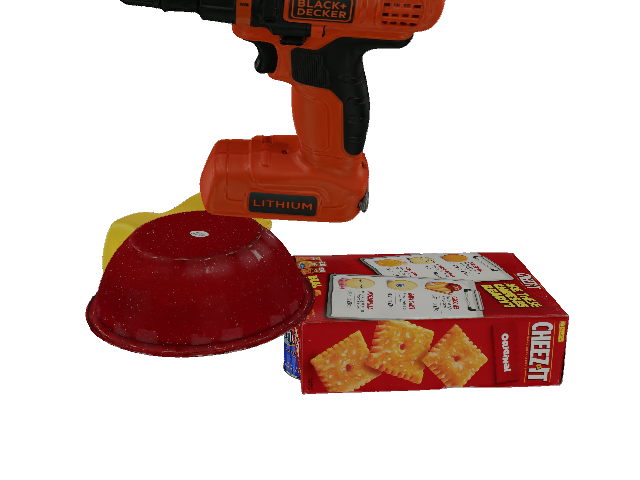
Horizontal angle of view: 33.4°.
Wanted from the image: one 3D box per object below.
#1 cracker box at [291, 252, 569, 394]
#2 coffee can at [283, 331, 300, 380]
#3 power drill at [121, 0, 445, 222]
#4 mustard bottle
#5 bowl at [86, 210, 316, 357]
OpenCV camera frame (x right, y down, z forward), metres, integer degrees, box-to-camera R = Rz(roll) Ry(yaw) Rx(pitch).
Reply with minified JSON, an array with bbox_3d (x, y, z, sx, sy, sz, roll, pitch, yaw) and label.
[{"bbox_3d":[0.082,0.068,0.914,0.213,0.072,0.164,0,18,-6],"label":"cracker box"},{"bbox_3d":[0.000,0.109,1.459,0.103,0.140,0.103,0,19,0],"label":"coffee can"},{"bbox_3d":[-0.031,-0.093,0.611,0.184,0.057,0.188,5,-41,-3],"label":"power drill"},{"bbox_3d":[-0.109,0.007,0.963,0.058,0.096,0.191,12,22,33],"label":"mustard bottle"},{"bbox_3d":[-0.084,0.020,0.743,0.162,0.055,0.162,-2,22,1],"label":"bowl"}]
